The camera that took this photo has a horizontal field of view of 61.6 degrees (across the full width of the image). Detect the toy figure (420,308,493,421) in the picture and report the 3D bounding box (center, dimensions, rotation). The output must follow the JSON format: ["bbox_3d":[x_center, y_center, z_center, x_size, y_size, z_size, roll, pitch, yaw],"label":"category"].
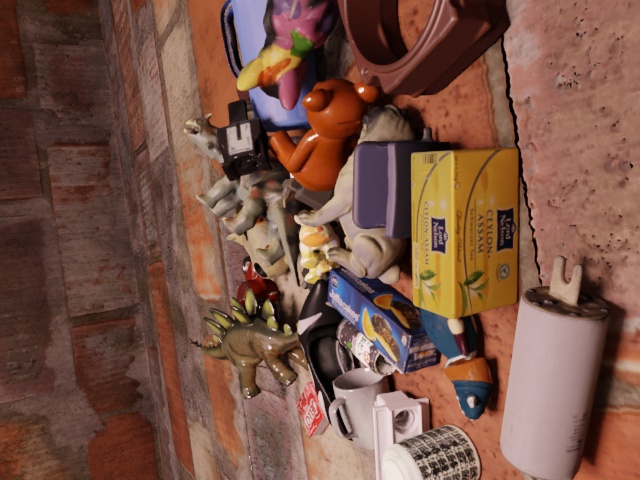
[{"bbox_3d":[0.163,0.130,0.629,0.058,0.064,0.154,-25,77,21],"label":"toy figure"}]

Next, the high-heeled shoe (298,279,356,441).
[{"bbox_3d":[0.023,0.195,0.855,0.145,0.086,0.248,-118,17,-59],"label":"high-heeled shoe"}]

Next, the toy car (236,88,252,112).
[{"bbox_3d":[-0.117,-0.308,1.033,0.202,0.053,0.089,-4,98,65],"label":"toy car"}]

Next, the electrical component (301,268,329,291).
[{"bbox_3d":[-0.008,0.071,0.960,0.063,0.021,0.094,64,146,29],"label":"electrical component"}]

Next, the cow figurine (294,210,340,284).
[{"bbox_3d":[0.000,-0.003,0.834,0.167,0.068,0.098,81,-178,-61],"label":"cow figurine"}]

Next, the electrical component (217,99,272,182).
[{"bbox_3d":[-0.120,-0.156,0.833,0.047,0.075,0.119,67,-173,-60],"label":"electrical component"}]

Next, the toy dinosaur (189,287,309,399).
[{"bbox_3d":[-0.144,0.207,1.083,0.471,0.105,0.198,-31,87,47],"label":"toy dinosaur"}]

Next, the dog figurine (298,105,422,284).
[{"bbox_3d":[0.087,-0.057,0.698,0.172,0.121,0.190,42,122,3],"label":"dog figurine"}]

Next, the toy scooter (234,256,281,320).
[{"bbox_3d":[-0.131,0.132,1.147,0.135,0.075,0.183,31,119,52],"label":"toy scooter"}]

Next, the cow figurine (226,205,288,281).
[{"bbox_3d":[-0.124,0.000,1.095,0.195,0.085,0.127,58,137,35],"label":"cow figurine"}]

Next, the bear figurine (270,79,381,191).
[{"bbox_3d":[0.003,-0.162,0.751,0.195,0.120,0.132,96,151,-54],"label":"bear figurine"}]

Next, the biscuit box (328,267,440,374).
[{"bbox_3d":[0.085,0.103,0.759,0.203,0.063,0.059,37,127,52],"label":"biscuit box"}]

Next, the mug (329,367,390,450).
[{"bbox_3d":[0.064,0.259,0.799,0.081,0.109,0.107,-9,99,43],"label":"mug"}]

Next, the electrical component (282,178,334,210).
[{"bbox_3d":[-0.015,-0.079,0.868,0.045,0.102,0.078,-16,58,58],"label":"electrical component"}]

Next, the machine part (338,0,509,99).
[{"bbox_3d":[0.107,-0.281,0.603,0.201,0.087,0.201,-36,67,58],"label":"machine part"}]

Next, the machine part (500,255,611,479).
[{"bbox_3d":[0.220,0.134,0.508,0.079,0.079,0.243,27,119,56],"label":"machine part"}]

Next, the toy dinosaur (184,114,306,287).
[{"bbox_3d":[-0.103,-0.089,0.986,0.405,0.192,0.131,39,176,30],"label":"toy dinosaur"}]

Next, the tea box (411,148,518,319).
[{"bbox_3d":[0.154,-0.011,0.571,0.068,0.098,0.169,12,108,60],"label":"tea box"}]

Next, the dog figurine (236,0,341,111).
[{"bbox_3d":[-0.036,-0.293,0.729,0.191,0.108,0.219,126,165,-81],"label":"dog figurine"}]

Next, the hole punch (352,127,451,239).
[{"bbox_3d":[0.105,-0.060,0.620,0.092,0.116,0.142,-158,66,-71],"label":"hole punch"}]
